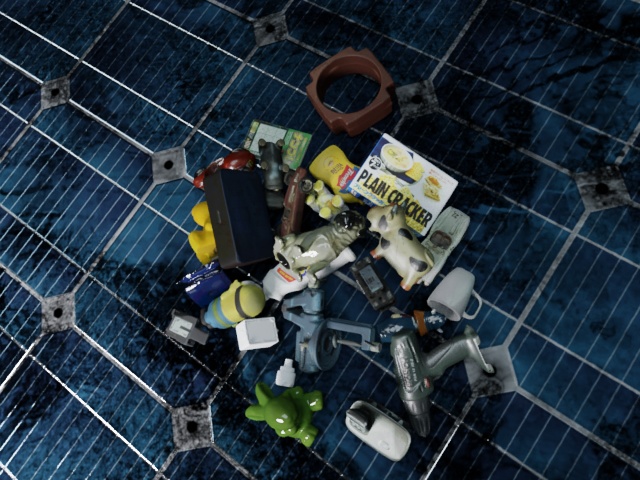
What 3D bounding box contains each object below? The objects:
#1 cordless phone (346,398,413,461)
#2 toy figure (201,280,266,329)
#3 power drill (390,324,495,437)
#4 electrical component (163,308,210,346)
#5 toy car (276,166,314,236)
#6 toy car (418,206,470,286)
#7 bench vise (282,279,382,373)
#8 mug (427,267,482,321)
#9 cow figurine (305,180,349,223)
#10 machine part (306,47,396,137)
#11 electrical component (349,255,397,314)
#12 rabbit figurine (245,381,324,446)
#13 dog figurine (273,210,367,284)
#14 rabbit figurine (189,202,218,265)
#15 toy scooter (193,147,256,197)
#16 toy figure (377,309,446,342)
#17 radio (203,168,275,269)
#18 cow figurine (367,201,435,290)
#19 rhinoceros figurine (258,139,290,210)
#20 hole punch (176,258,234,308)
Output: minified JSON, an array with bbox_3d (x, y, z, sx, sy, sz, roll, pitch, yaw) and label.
[{"bbox_3d":[0.121,0.388,1.115,0.147,0.184,0.089,31,78,19],"label":"cordless phone"},{"bbox_3d":[-0.206,0.164,1.289,0.180,0.082,0.089,-31,64,22],"label":"toy figure"},{"bbox_3d":[0.264,0.287,1.166,0.207,0.086,0.232,-22,88,8],"label":"power drill"},{"bbox_3d":[-0.322,0.223,1.334,0.119,0.047,0.075,16,78,16],"label":"electrical component"},{"bbox_3d":[-0.067,-0.078,1.315,0.089,0.053,0.202,35,121,54],"label":"toy car"},{"bbox_3d":[0.277,0.015,1.262,0.074,0.056,0.201,33,82,19],"label":"toy car"},{"bbox_3d":[0.030,0.199,1.216,0.241,0.128,0.223,5,81,32],"label":"bench vise"},{"bbox_3d":[0.314,0.121,1.210,0.110,0.080,0.107,25,71,24],"label":"mug"},{"bbox_3d":[0.009,-0.097,1.345,0.068,0.098,0.168,-49,51,1],"label":"cow figurine"},{"bbox_3d":[0.082,-0.387,1.413,0.201,0.087,0.201,-34,69,2],"label":"machine part"},{"bbox_3d":[0.122,0.102,1.228,0.058,0.134,0.115,-34,72,1],"label":"electrical component"},{"bbox_3d":[-0.076,0.365,1.171,0.159,0.170,0.121,19,78,16],"label":"rabbit figurine"},{"bbox_3d":[0.000,-0.001,1.252,0.190,0.121,0.173,-38,35,-27],"label":"dog figurine"},{"bbox_3d":[-0.268,-0.041,1.371,0.162,0.121,0.173,-32,53,-2],"label":"rabbit figurine"},{"bbox_3d":[-0.251,-0.165,1.406,0.184,0.075,0.135,-22,38,9],"label":"toy scooter"},{"bbox_3d":[0.208,0.192,1.223,0.155,0.064,0.058,-14,35,3],"label":"toy figure"},{"bbox_3d":[-0.191,-0.053,1.296,0.073,0.131,0.229,-17,83,41],"label":"radio"},{"bbox_3d":[0.178,0.000,1.205,0.195,0.085,0.127,49,119,14],"label":"cow figurine"},{"bbox_3d":[-0.125,-0.170,1.379,0.073,0.112,0.190,-1,70,-18],"label":"rhinoceros figurine"},{"bbox_3d":[-0.268,0.109,1.326,0.142,0.115,0.092,-25,78,4],"label":"hole punch"}]
